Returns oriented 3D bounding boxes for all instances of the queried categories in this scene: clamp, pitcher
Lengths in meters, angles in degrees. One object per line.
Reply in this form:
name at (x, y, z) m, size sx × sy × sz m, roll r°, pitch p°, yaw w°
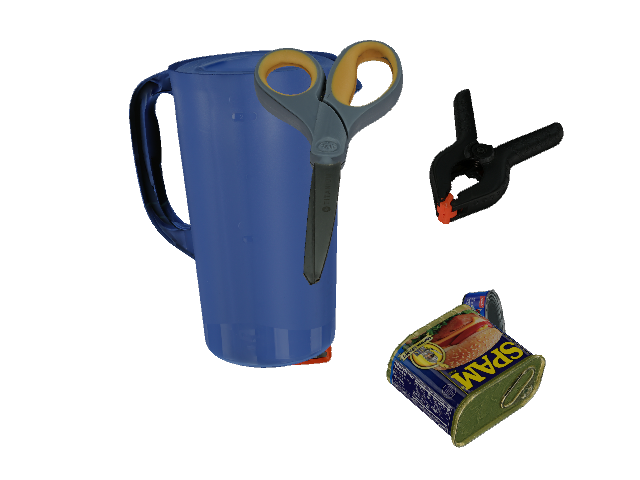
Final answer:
clamp at (0.155, -0.089, 1.087) m, size 0.120 × 0.039 × 0.171 m, roll 29°, pitch 55°, yaw 29°
pitcher at (-0.056, -0.028, 0.852) m, size 0.144 × 0.243 × 0.149 m, roll -12°, pitch 19°, yaw -29°

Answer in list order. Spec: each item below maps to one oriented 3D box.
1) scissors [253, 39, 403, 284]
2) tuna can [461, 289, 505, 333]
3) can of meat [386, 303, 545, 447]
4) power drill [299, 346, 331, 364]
scissors at (-0.012, -0.054, 0.583) m, size 0.096 × 0.016 × 0.201 m, roll 12°, pitch 45°, yaw 16°
tuna can at (0.195, 0.103, 1.279) m, size 0.034 × 0.086 × 0.086 m, roll -7°, pitch -3°, yaw 22°
can of meat at (0.117, 0.107, 0.870) m, size 0.101 × 0.057 × 0.084 m, roll -26°, pitch 47°, yaw -31°
power drill at (-0.023, 0.017, 1.066) m, size 0.057 × 0.188 × 0.184 m, roll -3°, pitch 15°, yaw 2°
